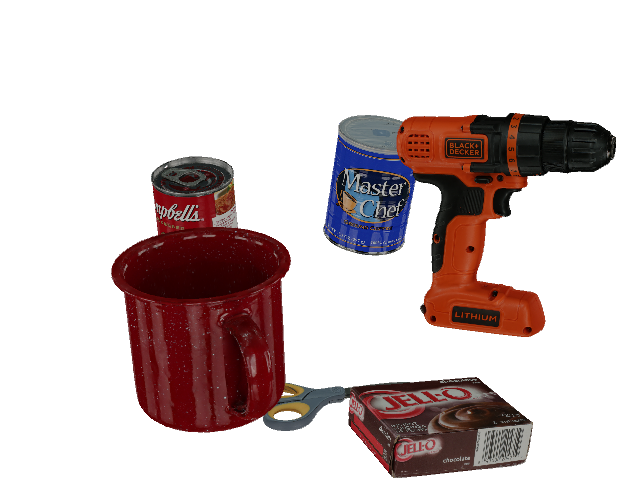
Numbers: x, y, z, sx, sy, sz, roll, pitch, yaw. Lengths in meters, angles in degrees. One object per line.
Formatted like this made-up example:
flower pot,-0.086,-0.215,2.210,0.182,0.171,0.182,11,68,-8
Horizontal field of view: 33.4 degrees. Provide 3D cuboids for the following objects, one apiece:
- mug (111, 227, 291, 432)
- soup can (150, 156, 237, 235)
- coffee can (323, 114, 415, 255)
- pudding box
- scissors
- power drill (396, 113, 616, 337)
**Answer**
mug,-0.054,0.052,0.559,0.093,0.081,0.117,-15,27,-27
soup can,-0.104,-0.011,0.899,0.068,0.102,0.068,-1,30,0
coffee can,0.063,-0.068,1.291,0.102,0.140,0.103,6,28,-4
pudding box,0.088,0.138,0.803,0.113,0.039,0.090,0,16,-20
scissors,0.013,0.184,1.203,0.201,0.016,0.096,2,23,-9
power drill,0.156,-0.015,0.912,0.185,0.188,0.057,5,14,26
